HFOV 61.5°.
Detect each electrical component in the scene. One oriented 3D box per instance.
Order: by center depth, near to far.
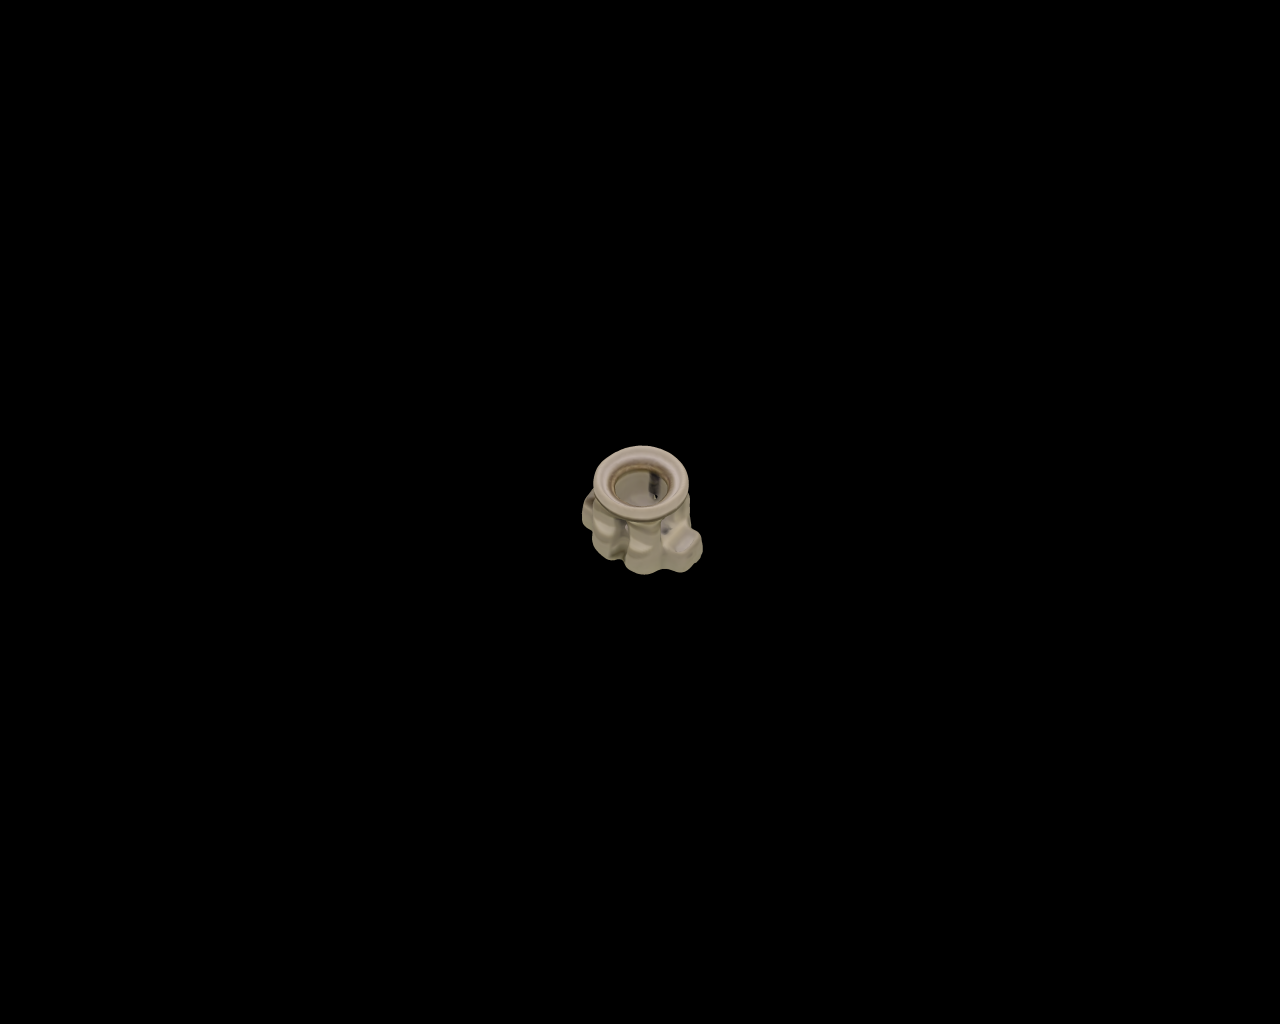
[{"bbox_3d":[0.001,-0.003,0.650,0.078,0.056,0.058,27,53,22],"label":"electrical component"}]
